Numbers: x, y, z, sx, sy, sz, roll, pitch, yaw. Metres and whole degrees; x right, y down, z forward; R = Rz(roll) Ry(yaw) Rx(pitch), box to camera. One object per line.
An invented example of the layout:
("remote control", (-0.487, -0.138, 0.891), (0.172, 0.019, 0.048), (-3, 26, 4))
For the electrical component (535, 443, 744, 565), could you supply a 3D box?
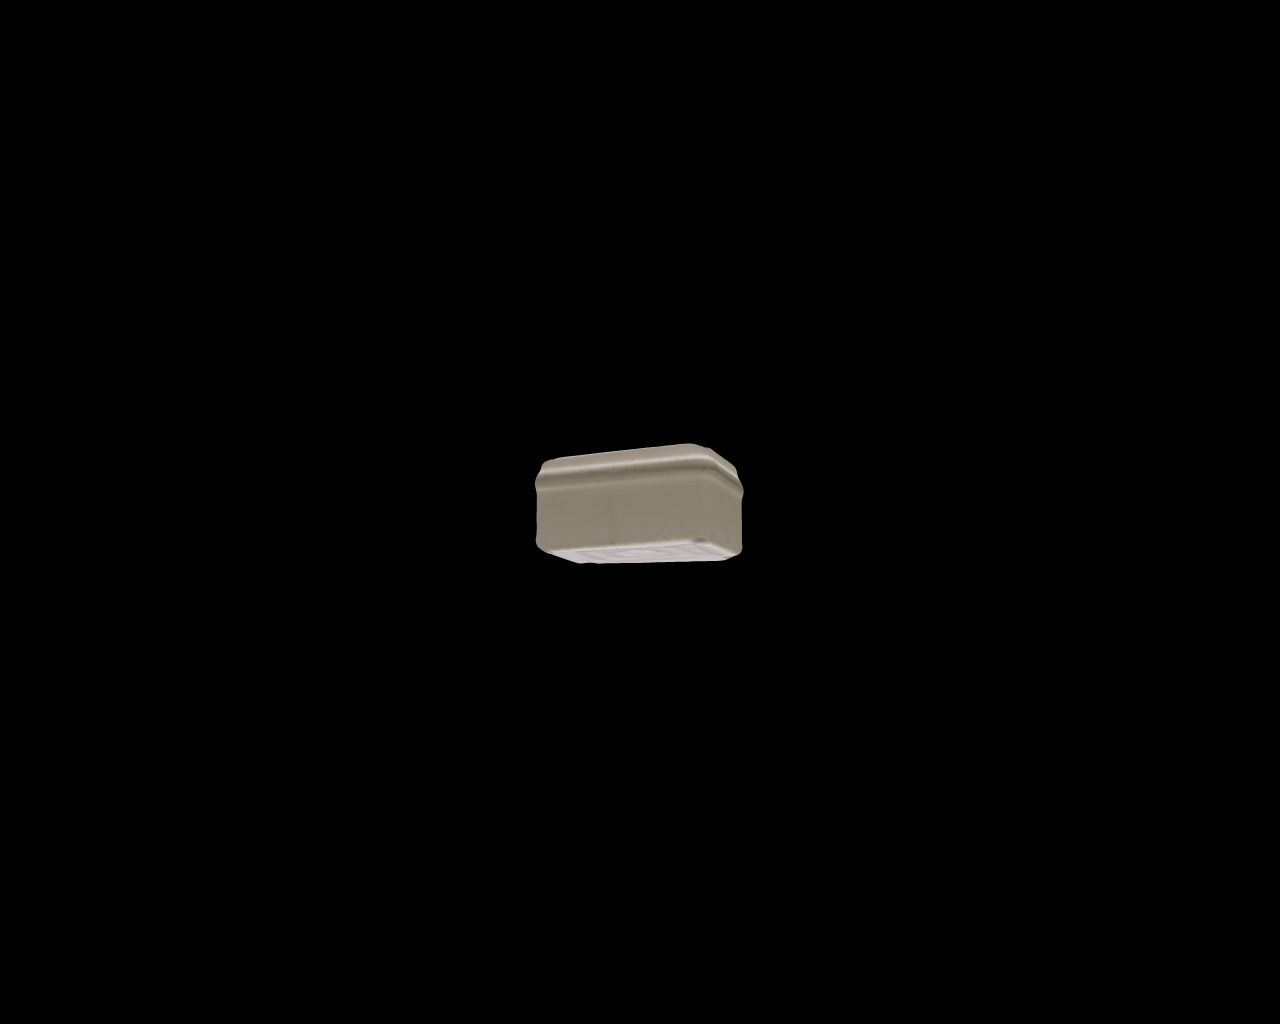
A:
("electrical component", (0.001, -0.003, 0.650), (0.113, 0.057, 0.078), (-4, -11, 20))
